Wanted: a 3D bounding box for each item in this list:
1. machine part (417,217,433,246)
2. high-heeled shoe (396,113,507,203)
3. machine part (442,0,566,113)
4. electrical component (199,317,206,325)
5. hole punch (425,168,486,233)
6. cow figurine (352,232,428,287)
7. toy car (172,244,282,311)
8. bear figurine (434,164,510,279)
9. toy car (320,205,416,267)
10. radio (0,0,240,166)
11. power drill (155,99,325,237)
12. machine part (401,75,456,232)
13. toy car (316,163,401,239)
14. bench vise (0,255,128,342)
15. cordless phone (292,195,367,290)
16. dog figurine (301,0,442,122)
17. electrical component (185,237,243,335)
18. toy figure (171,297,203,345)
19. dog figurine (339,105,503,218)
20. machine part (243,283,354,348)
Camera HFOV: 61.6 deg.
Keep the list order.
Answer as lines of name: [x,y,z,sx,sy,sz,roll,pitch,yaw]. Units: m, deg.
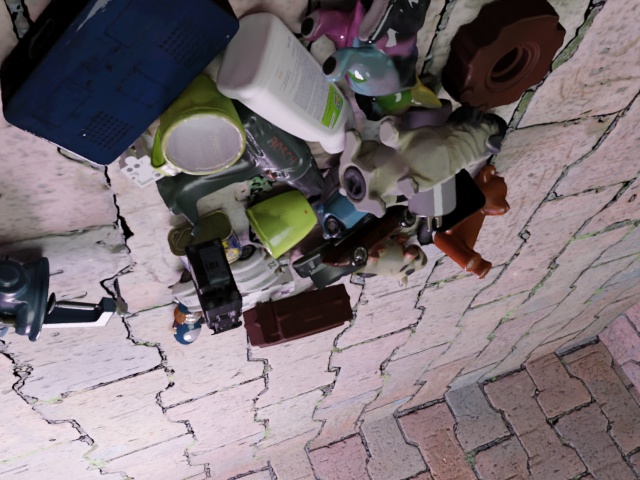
machine part: [0.237,-0.040,1.128,0.084,0.039,0.138,-23,149,-21]
high-heeled shoe: [0.203,-0.143,0.938,0.249,0.086,0.145,-25,-173,35]
machine part: [0.266,-0.263,0.779,0.179,0.056,0.179,-19,149,-12]
electrical component: [-0.203,0.130,1.037,0.021,0.063,0.094,7,-175,18]
hole punch: [0.229,-0.082,0.990,0.142,0.116,0.092,-33,173,11]
cow figurine: [0.150,0.046,1.151,0.195,0.085,0.127,-2,143,-31]
toy car: [-0.163,0.068,0.941,0.202,0.056,0.073,-20,130,16]
bear figurine: [0.323,-0.039,1.067,0.196,0.132,0.120,-50,146,7]
toy car: [0.085,-0.003,0.930,0.089,0.053,0.202,2,-149,48]
radio: [-0.205,-0.186,0.538,0.229,0.073,0.131,-39,146,20]
power drill: [-0.110,-0.086,0.757,0.207,0.086,0.231,-24,149,6]
machine part: [0.167,-0.125,0.825,0.079,0.079,0.242,-16,117,-15]
toy car: [0.053,-0.077,0.860,0.109,0.103,0.161,-25,166,-45]
bench vise: [-0.415,0.105,0.793,0.240,0.129,0.223,9,136,-34]
cordless phone: [-0.003,-0.003,0.987,0.147,0.089,0.184,-29,139,7]
dog figurine: [0.092,-0.233,0.654,0.219,0.108,0.191,7,134,-49]
electrical component: [-0.159,0.066,0.808,0.058,0.115,0.134,-18,155,-18]
toy figure: [-0.254,0.149,1.046,0.064,0.058,0.154,-53,171,-42]
dog figurine: [0.136,-0.111,0.745,0.190,0.121,0.172,-19,-170,-35]
machine part: [-0.047,0.158,1.110,0.201,0.087,0.201,-13,174,-22]
